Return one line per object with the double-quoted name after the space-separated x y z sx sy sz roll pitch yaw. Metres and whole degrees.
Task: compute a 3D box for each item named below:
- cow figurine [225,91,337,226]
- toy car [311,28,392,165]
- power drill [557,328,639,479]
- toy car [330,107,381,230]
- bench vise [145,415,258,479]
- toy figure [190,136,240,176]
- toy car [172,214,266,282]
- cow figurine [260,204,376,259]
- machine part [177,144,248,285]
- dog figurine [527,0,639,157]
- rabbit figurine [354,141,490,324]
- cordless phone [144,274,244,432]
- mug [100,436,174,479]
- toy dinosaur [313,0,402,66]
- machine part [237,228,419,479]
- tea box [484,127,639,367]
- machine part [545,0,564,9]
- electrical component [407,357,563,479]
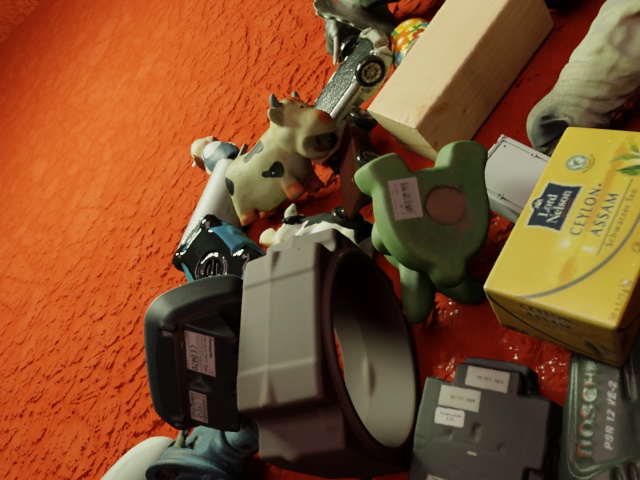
-0.054 -0.112 0.721 0.195 0.085 0.127 -29 91 38 "cow figurine"
0.030 -0.196 0.743 0.201 0.056 0.074 -52 42 28 "toy car"
0.265 0.158 0.353 0.207 0.086 0.232 -19 51 41 "power drill"
0.048 -0.088 0.646 0.202 0.053 0.089 -93 24 -58 "toy car"
-0.109 0.258 0.556 0.224 0.128 0.241 -28 30 35 "bench vise"
-0.182 -0.146 0.921 0.064 0.057 0.155 -28 33 -29 "toy figure"
-0.117 0.043 0.718 0.109 0.102 0.162 -52 55 6 "toy car"
-0.003 -0.003 0.674 0.168 0.068 0.098 21 74 42 "cow figurine"
-0.152 -0.033 0.813 0.079 0.079 0.243 8 72 43 "machine part"
0.282 -0.179 0.528 0.190 0.121 0.172 -42 9 37 "dog figurine"
0.110 -0.005 0.542 0.121 0.170 0.159 -18 81 -4 "rabbit figurine"
-0.095 0.085 0.543 0.089 0.146 0.184 7 26 9 "cordless phone"
-0.208 0.301 0.655 0.081 0.109 0.107 -15 16 19 "mug"
0.132 -0.397 0.733 0.405 0.131 0.192 -26 72 31 "toy dinosaur"
0.018 0.106 0.495 0.087 0.201 0.201 -19 54 27 "machine part"
0.212 -0.002 0.415 0.098 0.068 0.169 15 65 40 "tea box"
0.231 -0.345 0.610 0.056 0.179 0.179 -40 46 19 "machine part"
0.143 0.169 0.457 0.115 0.058 0.134 4 68 39 "electrical component"
